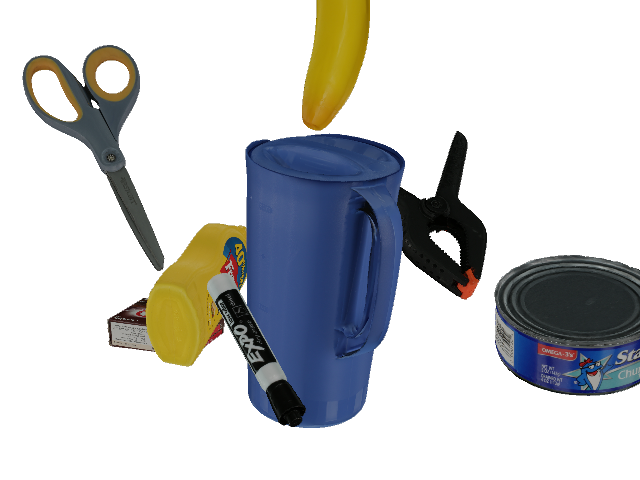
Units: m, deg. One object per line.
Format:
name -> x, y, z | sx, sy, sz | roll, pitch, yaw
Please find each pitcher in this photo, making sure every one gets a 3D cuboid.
pitcher -> 0.001, 0.039, 0.916 | 0.145, 0.243, 0.149 | 8, 22, 10

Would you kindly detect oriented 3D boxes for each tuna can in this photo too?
tuna can -> 0.133, 0.043, 0.551 | 0.086, 0.034, 0.086 | -3, 28, 2

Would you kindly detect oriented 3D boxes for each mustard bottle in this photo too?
mustard bottle -> -0.113, 0.037, 1.088 | 0.058, 0.096, 0.191 | 7, 31, 15

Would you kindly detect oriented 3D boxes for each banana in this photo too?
banana -> 0.000, -0.175, 0.740 | 0.070, 0.198, 0.037 | -16, -12, 9

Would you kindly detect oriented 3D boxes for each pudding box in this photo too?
pudding box -> -0.184, 0.103, 1.275 | 0.114, 0.039, 0.090 | 3, 14, 19

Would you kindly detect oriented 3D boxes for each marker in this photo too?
marker -> -0.041, 0.070, 0.685 | 0.020, 0.020, 0.121 | 0, 43, -38

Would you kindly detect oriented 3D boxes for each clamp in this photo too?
clamp -> 0.105, -0.030, 1.121 | 0.164, 0.210, 0.036 | -6, -36, -15

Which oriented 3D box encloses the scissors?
scissors -> -0.145, -0.075, 0.802 | 0.096, 0.202, 0.016 | -36, -17, -22
